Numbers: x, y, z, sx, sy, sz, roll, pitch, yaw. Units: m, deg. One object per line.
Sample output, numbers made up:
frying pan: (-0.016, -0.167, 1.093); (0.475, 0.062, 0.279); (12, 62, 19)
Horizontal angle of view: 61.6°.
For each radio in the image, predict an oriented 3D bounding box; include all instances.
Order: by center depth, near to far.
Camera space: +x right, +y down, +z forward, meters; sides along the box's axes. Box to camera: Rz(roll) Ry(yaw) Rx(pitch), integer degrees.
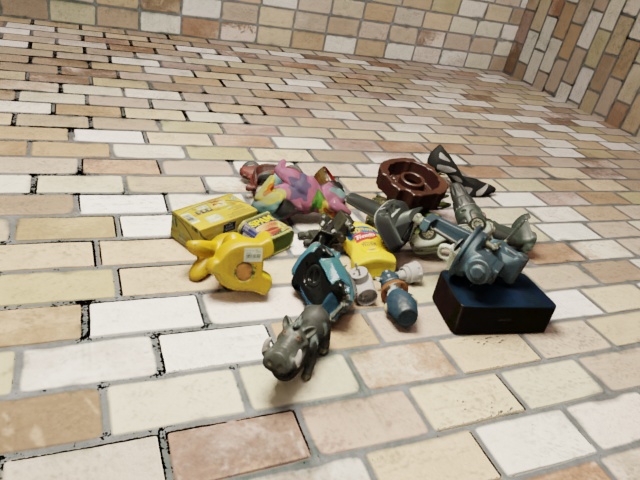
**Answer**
radio: (0.360, 0.128, 1.131); (0.229, 0.073, 0.131); (3, 31, -18)

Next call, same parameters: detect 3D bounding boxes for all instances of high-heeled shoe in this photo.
high-heeled shoe: (0.446, -0.217, 1.664); (0.249, 0.145, 0.086); (4, 32, -12)

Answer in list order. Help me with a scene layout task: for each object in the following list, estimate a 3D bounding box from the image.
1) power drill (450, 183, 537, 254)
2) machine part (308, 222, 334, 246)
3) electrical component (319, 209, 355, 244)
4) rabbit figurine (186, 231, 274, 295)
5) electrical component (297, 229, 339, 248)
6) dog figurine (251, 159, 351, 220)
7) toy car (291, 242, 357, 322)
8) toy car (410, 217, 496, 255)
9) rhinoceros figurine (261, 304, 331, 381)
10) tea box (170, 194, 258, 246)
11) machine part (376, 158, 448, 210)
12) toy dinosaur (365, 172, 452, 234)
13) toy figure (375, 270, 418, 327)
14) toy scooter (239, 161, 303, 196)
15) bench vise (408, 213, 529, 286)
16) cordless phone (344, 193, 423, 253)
power drill: (0.448, -0.046, 1.390); (0.207, 0.086, 0.232); (12, 52, -23)
machine part: (-0.009, 0.024, 1.158); (0.039, 0.084, 0.139); (35, 49, -14)
electrical component: (0.037, -0.030, 1.237); (0.045, 0.078, 0.102); (25, 24, -27)
rabbit figurine: (-0.181, 0.038, 1.069); (0.162, 0.121, 0.173); (-9, 22, -17)
electrical component: (-0.003, -0.004, 1.262); (0.094, 0.021, 0.063); (-4, 34, -25)
dog figurine: (-0.037, -0.088, 1.306); (0.219, 0.108, 0.191); (31, 62, 0)
toy car: (0.022, 0.086, 1.050); (0.103, 0.109, 0.162); (16, 30, -45)
toy car: (0.315, -0.007, 1.280); (0.202, 0.073, 0.056); (-9, 68, 6)
rhinoceros figurine: (-0.032, 0.168, 0.880); (0.073, 0.112, 0.190); (24, 25, 15)
tea box: (-0.233, -0.038, 1.189); (0.098, 0.068, 0.169); (33, 35, 30)
machine part: (0.230, -0.142, 1.363); (0.179, 0.056, 0.179); (10, 39, -8)
toy dinosaur: (0.244, -0.100, 1.444); (0.199, 0.105, 0.471); (23, 39, 6)
toy figure: (0.154, 0.114, 1.091); (0.064, 0.057, 0.155); (11, 25, -15)
toy scooter: (-0.131, -0.154, 1.415); (0.184, 0.075, 0.135); (11, 30, 4)
bench vise: (0.309, 0.007, 1.123); (0.241, 0.128, 0.223); (33, 38, 19)
cordless phone: (0.129, -0.058, 1.234); (0.184, 0.088, 0.146); (26, 30, 15)
